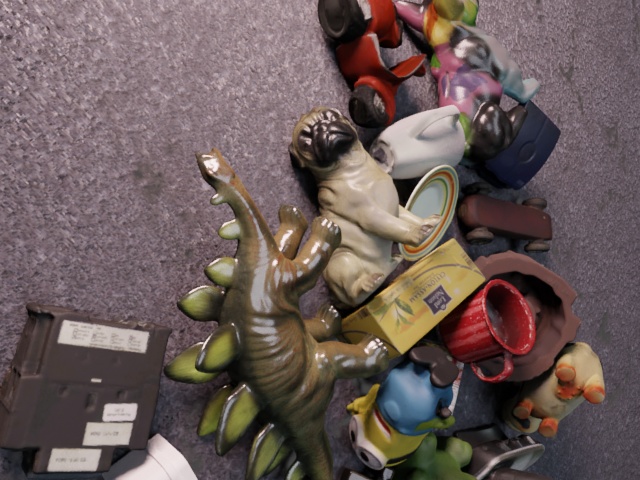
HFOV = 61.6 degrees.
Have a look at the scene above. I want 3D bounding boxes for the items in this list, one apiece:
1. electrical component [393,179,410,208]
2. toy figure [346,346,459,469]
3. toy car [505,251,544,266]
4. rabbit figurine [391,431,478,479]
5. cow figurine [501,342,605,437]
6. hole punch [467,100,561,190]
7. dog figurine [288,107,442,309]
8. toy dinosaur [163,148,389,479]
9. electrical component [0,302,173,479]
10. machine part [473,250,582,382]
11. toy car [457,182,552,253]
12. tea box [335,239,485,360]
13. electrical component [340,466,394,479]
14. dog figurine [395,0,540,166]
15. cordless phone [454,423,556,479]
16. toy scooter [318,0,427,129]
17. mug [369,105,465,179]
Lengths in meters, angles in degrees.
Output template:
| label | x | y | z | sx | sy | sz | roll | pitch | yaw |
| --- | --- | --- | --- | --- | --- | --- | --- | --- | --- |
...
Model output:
| label | x | y | z | sx | sy | sz | roll | pitch | yaw |
| --- | --- | --- | --- | --- | --- | --- | --- | --- | --- |
| electrical component | 0.093 | -0.049 | 0.696 | 0.094 | 0.021 | 0.063 | 18 | 78 | -37 |
| toy figure | 0.099 | 0.196 | 0.613 | 0.089 | 0.082 | 0.180 | 15 | 124 | -20 |
| toy car | 0.314 | 0.100 | 0.818 | 0.109 | 0.103 | 0.161 | -26 | 103 | -34 |
| rabbit figurine | 0.164 | 0.322 | 0.653 | 0.121 | 0.170 | 0.159 | 37 | 67 | -31 |
| cow figurine | 0.338 | 0.223 | 0.802 | 0.085 | 0.194 | 0.127 | 36 | 40 | 12 |
| hole punch | 0.292 | -0.143 | 0.814 | 0.142 | 0.092 | 0.115 | 25 | 78 | -39 |
| dog figurine | 0.018 | -0.033 | 0.610 | 0.190 | 0.121 | 0.172 | 43 | 100 | 7 |
| toy dinosaur | -0.037 | 0.134 | 0.546 | 0.198 | 0.105 | 0.470 | -32 | 114 | -26 |
| electrical component | -0.197 | 0.126 | 0.444 | 0.115 | 0.058 | 0.134 | 19 | 78 | -34 |
| machine part | 0.262 | 0.102 | 0.745 | 0.056 | 0.179 | 0.179 | -62 | 139 | -77 |
| toy car | 0.289 | -0.030 | 0.830 | 0.202 | 0.053 | 0.089 | 8 | 74 | -34 |
| tea box | 0.107 | 0.077 | 0.648 | 0.169 | 0.098 | 0.068 | -33 | 82 | -33 |
| electrical component | 0.052 | 0.317 | 0.649 | 0.078 | 0.045 | 0.102 | 21 | 72 | -7 |
| dog figurine | 0.180 | -0.231 | 0.717 | 0.219 | 0.109 | 0.191 | 40 | 69 | -26 |
| cordless phone | 0.289 | 0.320 | 0.744 | 0.146 | 0.184 | 0.088 | 7 | 81 | -38 |
| toy scooter | 0.074 | -0.234 | 0.651 | 0.135 | 0.075 | 0.183 | -28 | 110 | -35 |
| mug | 0.123 | -0.120 | 0.670 | 0.107 | 0.109 | 0.081 | -22 | 77 | -29 |
